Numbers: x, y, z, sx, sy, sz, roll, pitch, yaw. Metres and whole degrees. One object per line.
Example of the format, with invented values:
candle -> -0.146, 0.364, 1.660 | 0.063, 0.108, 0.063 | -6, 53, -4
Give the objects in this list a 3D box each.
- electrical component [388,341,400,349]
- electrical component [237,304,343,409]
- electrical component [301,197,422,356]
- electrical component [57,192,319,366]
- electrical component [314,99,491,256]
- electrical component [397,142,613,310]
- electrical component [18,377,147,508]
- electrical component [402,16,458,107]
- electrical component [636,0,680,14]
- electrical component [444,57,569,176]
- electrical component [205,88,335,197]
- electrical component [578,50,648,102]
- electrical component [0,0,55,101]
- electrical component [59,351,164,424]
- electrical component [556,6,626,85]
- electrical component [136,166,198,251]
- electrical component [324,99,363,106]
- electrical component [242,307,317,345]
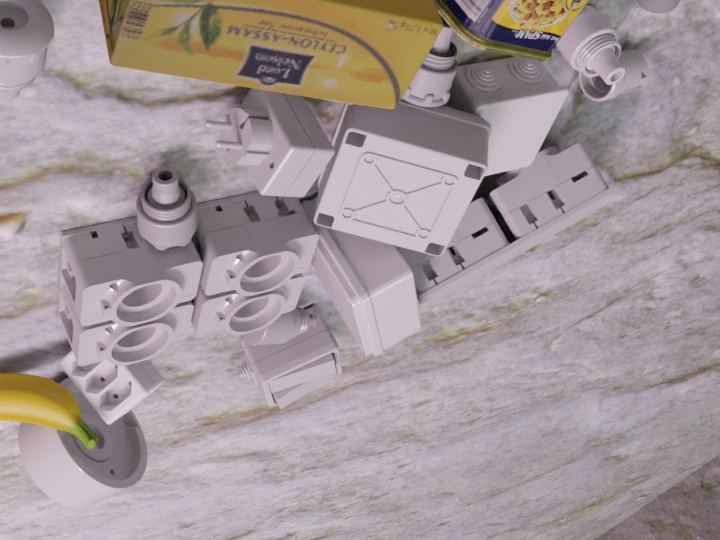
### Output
electrical component -> 0.030, 0.028, 1.035 | 0.076, 0.047, 0.083 | -37, 151, 10
electrical component -> -0.069, 0.088, 1.025 | 0.096, 0.061, 0.061 | -24, 152, -10
electrical component -> 0.000, 0.000, 0.896 | 0.056, 0.108, 0.108 | -28, 152, -8
electrical component -> -0.132, 0.007, 0.835 | 0.186, 0.060, 0.105 | -14, 148, -27
electrical component -> 0.030, -0.073, 0.810 | 0.109, 0.056, 0.108 | 15, 139, -8
electrical component -> 0.120, -0.040, 0.957 | 0.186, 0.060, 0.105 | -29, 173, 0
electrical component -> -0.243, 0.152, 0.925 | 0.060, 0.108, 0.108 | -34, 152, 20
electrical component -> 0.050, -0.151, 0.766 | 0.048, 0.048, 0.062 | -10, 139, -33
electrical component -> 0.232, -0.226, 0.815 | 0.044, 0.044, 0.065 | -25, 156, -10
electrical component -> 0.105, -0.122, 0.857 | 0.100, 0.048, 0.099 | -14, 148, -26
electrical component -> -0.069, -0.089, 0.729 | 0.077, 0.065, 0.047 | -1, 141, -42
electrical component -> 0.213, -0.164, 0.901 | 0.046, 0.040, 0.040 | -17, 150, -35
electrical component -> -0.194, -0.119, 0.591 | 0.048, 0.048, 0.062 | -14, 155, -27
electrical component -> -0.198, 0.080, 0.897 | 0.047, 0.065, 0.077 | -39, 180, 17
electrical component -> 0.182, -0.171, 0.834 | 0.043, 0.062, 0.043 | -22, 151, -13
electrical component -> -0.137, -0.047, 0.761 | 0.043, 0.043, 0.062 | -18, 149, -20
electrical component -> -0.002, -0.143, 0.715 | 0.057, 0.058, 0.078 | -14, 148, -32
electrical component -> -0.073, 0.047, 0.977 | 0.078, 0.040, 0.040 | 0, 140, -43
